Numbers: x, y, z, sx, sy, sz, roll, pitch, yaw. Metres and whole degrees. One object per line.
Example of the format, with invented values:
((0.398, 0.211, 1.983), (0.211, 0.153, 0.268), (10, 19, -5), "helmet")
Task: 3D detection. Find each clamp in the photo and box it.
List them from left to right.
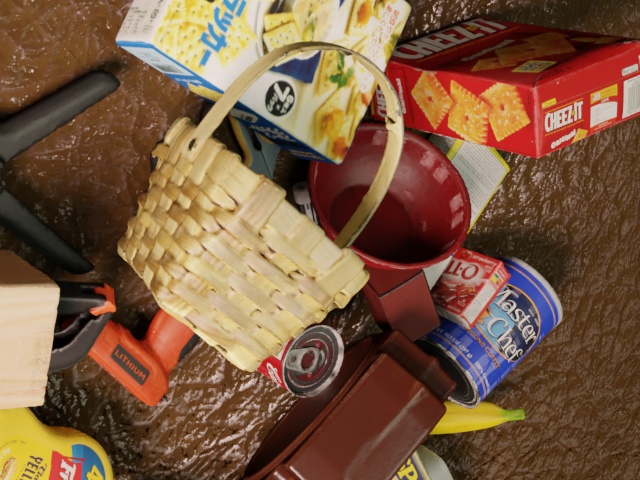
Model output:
((-0.244, -0.060, 0.788), (0.209, 0.036, 0.164), (8, 102, -40), "clamp")
((-0.241, 0.074, 0.812), (0.171, 0.039, 0.120), (-34, 131, 3), "clamp")

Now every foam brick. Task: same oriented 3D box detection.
((0.077, 0.056, 1.034), (0.051, 0.053, 0.078), (-30, 131, -10), "foam brick")

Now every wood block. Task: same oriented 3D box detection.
((-0.285, 0.059, 0.684), (0.205, 0.091, 0.090), (1, 106, -39), "wood block")

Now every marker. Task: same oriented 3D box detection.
((-0.007, 0.001, 1.019), (0.020, 0.020, 0.121), (-28, 123, -29), "marker")

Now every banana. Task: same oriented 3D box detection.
((0.128, 0.192, 1.175), (0.197, 0.070, 0.037), (2, 66, -29), "banana")

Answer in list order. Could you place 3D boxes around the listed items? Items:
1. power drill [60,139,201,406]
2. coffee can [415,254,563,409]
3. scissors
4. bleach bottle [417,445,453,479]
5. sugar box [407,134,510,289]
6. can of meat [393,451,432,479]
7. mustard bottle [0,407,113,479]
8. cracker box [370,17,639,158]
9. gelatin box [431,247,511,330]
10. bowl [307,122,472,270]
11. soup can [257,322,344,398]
((-0.127, 0.031, 0.905), (0.187, 0.057, 0.184), (-47, 122, -14), "power drill")
((0.178, 0.097, 1.151), (0.140, 0.103, 0.102), (-41, 128, -20), "coffee can")
((-0.040, -0.059, 0.971), (0.096, 0.016, 0.201), (-47, 130, -16), "scissors")
((0.039, 0.332, 1.157), (0.250, 0.068, 0.102), (-34, 123, -22), "bleach bottle")
((0.115, -0.031, 1.090), (0.176, 0.048, 0.093), (-54, 131, -5), "sugar box")
((0.070, 0.265, 1.106), (0.083, 0.057, 0.102), (-26, 86, -19), "can of meat")
((-0.219, 0.191, 0.840), (0.191, 0.058, 0.096), (42, 67, -44), "mustard bottle")
((0.172, -0.147, 0.977), (0.163, 0.214, 0.072), (-23, 119, -32), "cracker box")
((0.142, 0.045, 1.112), (0.073, 0.089, 0.030), (-51, 128, -13), "gelatin box")
((0.058, -0.030, 1.000), (0.161, 0.162, 0.055), (-24, 159, -31), "bowl")
((-0.036, 0.093, 0.974), (0.068, 0.102, 0.068), (-16, 116, -35), "soup can")
